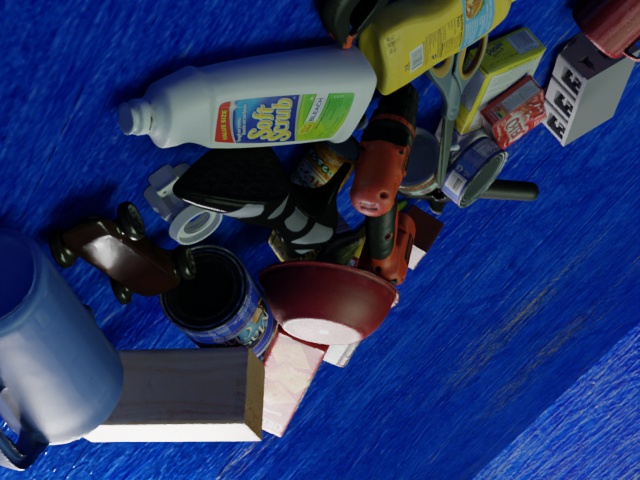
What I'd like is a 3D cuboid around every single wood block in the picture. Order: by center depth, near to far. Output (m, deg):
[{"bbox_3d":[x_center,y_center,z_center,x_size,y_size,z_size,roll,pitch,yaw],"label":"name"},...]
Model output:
[{"bbox_3d":[-0.173,0.177,1.216,0.206,0.090,0.091,-2,158,10],"label":"wood block"}]

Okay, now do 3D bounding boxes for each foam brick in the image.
[{"bbox_3d":[0.125,-0.004,1.438,0.051,0.053,0.078,-56,177,-20],"label":"foam brick"}]

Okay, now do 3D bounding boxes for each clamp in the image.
[{"bbox_3d":[0.036,-0.235,0.935,0.120,0.039,0.172,-16,149,-40],"label":"clamp"},{"bbox_3d":[0.172,-0.068,1.367,0.165,0.036,0.209,-8,167,33],"label":"clamp"}]

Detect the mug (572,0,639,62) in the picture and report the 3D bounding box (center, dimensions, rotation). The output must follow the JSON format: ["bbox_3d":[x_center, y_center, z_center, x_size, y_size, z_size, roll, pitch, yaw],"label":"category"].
[{"bbox_3d":[0.359,-0.260,1.252,0.082,0.117,0.093,-45,163,29],"label":"mug"}]

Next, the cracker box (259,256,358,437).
[{"bbox_3d":[-0.030,0.130,1.389,0.214,0.072,0.164,116,-3,-47],"label":"cracker box"}]

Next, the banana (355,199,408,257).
[{"bbox_3d":[0.055,0.026,1.450,0.069,0.037,0.198,-11,146,-45],"label":"banana"}]

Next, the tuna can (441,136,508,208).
[{"bbox_3d":[0.183,-0.081,1.267,0.086,0.034,0.086,-42,161,-18],"label":"tuna can"}]

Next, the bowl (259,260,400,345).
[{"bbox_3d":[0.007,0.078,1.198,0.162,0.055,0.162,8,158,3],"label":"bowl"}]

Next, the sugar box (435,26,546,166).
[{"bbox_3d":[0.198,-0.169,1.279,0.093,0.048,0.176,-25,158,-25],"label":"sugar box"}]

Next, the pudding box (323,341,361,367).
[{"bbox_3d":[0.043,0.099,1.406,0.090,0.039,0.113,117,-6,-48],"label":"pudding box"}]

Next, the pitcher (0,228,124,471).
[{"bbox_3d":[-0.278,0.101,0.998,0.145,0.149,0.243,-27,152,-10],"label":"pitcher"}]

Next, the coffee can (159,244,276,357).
[{"bbox_3d":[-0.115,0.077,1.223,0.103,0.103,0.140,-35,157,-4],"label":"coffee can"}]

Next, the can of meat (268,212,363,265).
[{"bbox_3d":[-0.008,0.001,1.256,0.057,0.084,0.102,-15,149,-40],"label":"can of meat"}]

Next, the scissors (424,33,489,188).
[{"bbox_3d":[0.131,-0.151,1.171,0.096,0.016,0.202,1,116,-39],"label":"scissors"}]

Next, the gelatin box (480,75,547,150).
[{"bbox_3d":[0.230,-0.148,1.265,0.073,0.030,0.089,-36,159,2],"label":"gelatin box"}]

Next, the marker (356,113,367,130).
[{"bbox_3d":[0.033,-0.151,1.112,0.020,0.020,0.121,-35,157,-5],"label":"marker"}]

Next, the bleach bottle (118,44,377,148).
[{"bbox_3d":[-0.069,-0.121,0.973,0.250,0.068,0.103,-15,150,-37],"label":"bleach bottle"}]

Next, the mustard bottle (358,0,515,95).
[{"bbox_3d":[0.130,-0.224,1.062,0.191,0.058,0.096,-31,151,-12],"label":"mustard bottle"}]

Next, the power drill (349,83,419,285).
[{"bbox_3d":[0.074,-0.056,1.164,0.187,0.057,0.184,83,21,-48],"label":"power drill"}]
